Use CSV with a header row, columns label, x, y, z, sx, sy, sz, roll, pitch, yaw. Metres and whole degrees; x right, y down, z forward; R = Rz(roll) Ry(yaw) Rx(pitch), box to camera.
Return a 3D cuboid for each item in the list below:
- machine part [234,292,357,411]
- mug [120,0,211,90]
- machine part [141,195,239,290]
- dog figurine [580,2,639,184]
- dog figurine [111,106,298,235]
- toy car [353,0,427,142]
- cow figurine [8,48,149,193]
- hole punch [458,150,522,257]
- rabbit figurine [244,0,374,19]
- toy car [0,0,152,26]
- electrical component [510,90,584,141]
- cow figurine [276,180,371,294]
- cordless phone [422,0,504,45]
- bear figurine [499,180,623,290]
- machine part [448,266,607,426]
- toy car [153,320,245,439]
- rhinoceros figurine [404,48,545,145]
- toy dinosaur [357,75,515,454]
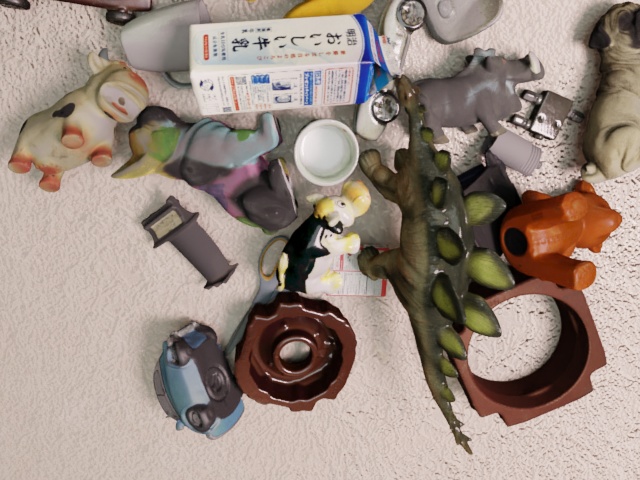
label,x,y,z,sx,sy,sz,roll,pitch,yaw
machine part,-0.036,0.160,0.775,0.179,0.056,0.179,-2,107,-7
mug,-0.189,-0.243,0.682,0.107,0.081,0.109,-6,140,2
machine part,-0.179,0.008,0.744,0.084,0.039,0.138,-36,106,24
dog figurine,0.385,-0.191,0.707,0.172,0.121,0.190,-34,90,-3
dog figurine,-0.149,-0.087,0.701,0.219,0.108,0.191,-11,106,5
toy car,0.087,-0.227,0.691,0.056,0.073,0.201,14,102,-5
cow figurine,-0.293,-0.153,0.674,0.195,0.085,0.127,-21,59,24
hole punch,0.213,-0.035,0.742,0.116,0.092,0.142,-36,102,-24
rabbit figurine,-0.010,-0.320,0.646,0.173,0.122,0.162,15,106,-14
toy car,-0.312,-0.323,0.667,0.202,0.053,0.089,9,99,-3
electrical component,0.314,-0.168,0.739,0.094,0.021,0.063,19,101,-7
cow figurine,-0.002,-0.004,0.689,0.098,0.068,0.167,-1,126,-36
cordless phone,0.174,-0.316,0.619,0.089,0.184,0.146,-24,102,-2
bear figurine,0.334,-0.014,0.694,0.196,0.132,0.120,-11,96,-26
machine part,0.285,0.146,0.776,0.201,0.087,0.200,-24,102,5
toy car,-0.186,0.204,0.765,0.103,0.109,0.161,-24,94,24
rhinoceros figurine,0.200,-0.189,0.699,0.190,0.073,0.112,-18,107,-9
toy dinosaur,0.136,0.037,0.665,0.105,0.199,0.470,-17,111,-22
